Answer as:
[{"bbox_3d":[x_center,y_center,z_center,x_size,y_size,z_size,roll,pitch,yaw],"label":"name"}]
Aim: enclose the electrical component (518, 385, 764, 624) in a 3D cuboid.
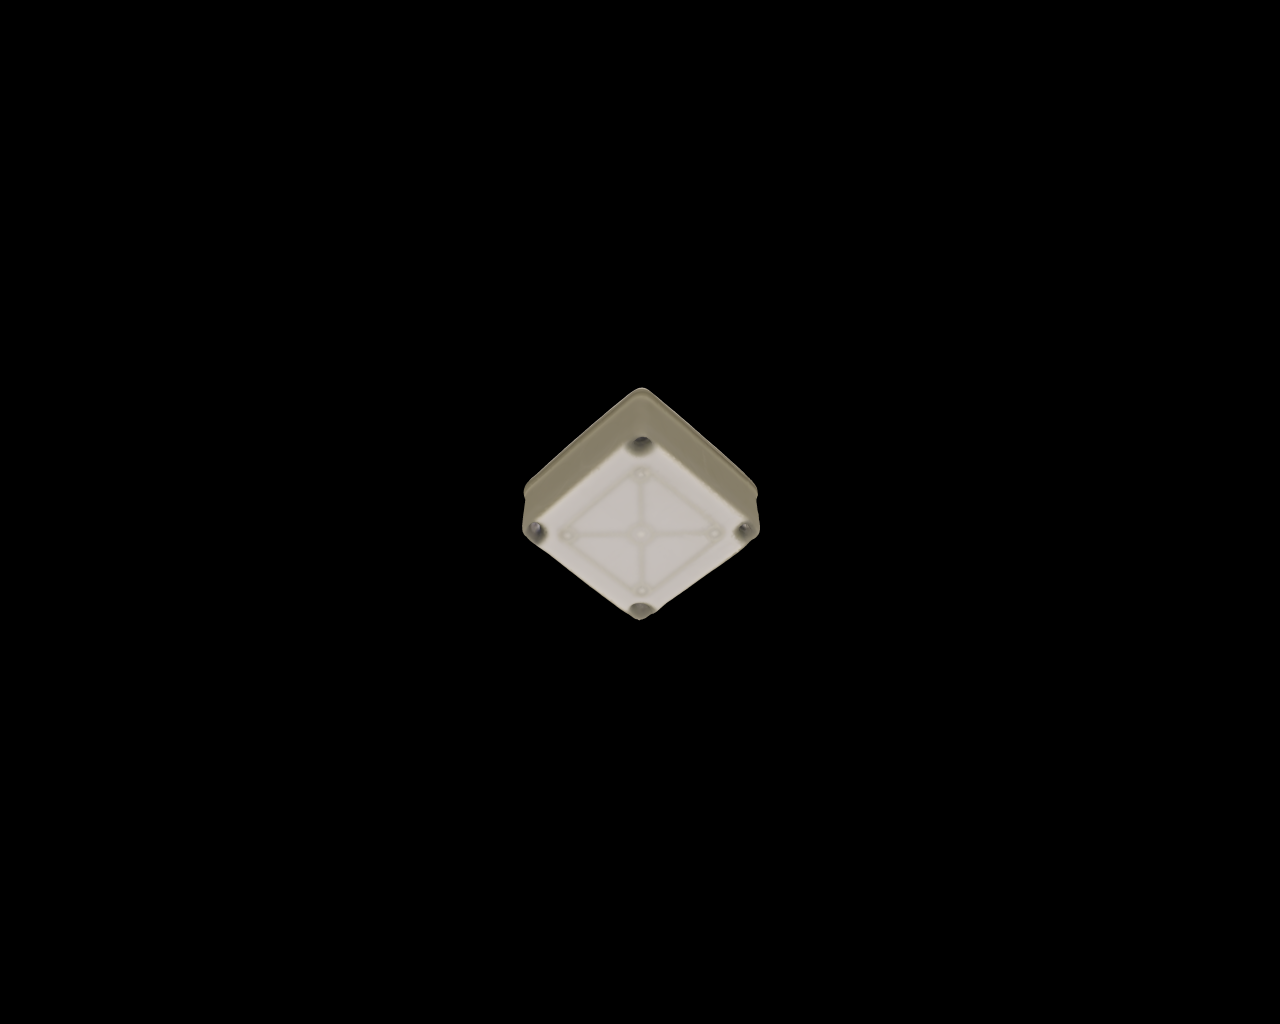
[{"bbox_3d":[0.001,-0.003,0.650,0.108,0.056,0.108,-39,-62,25],"label":"electrical component"}]
